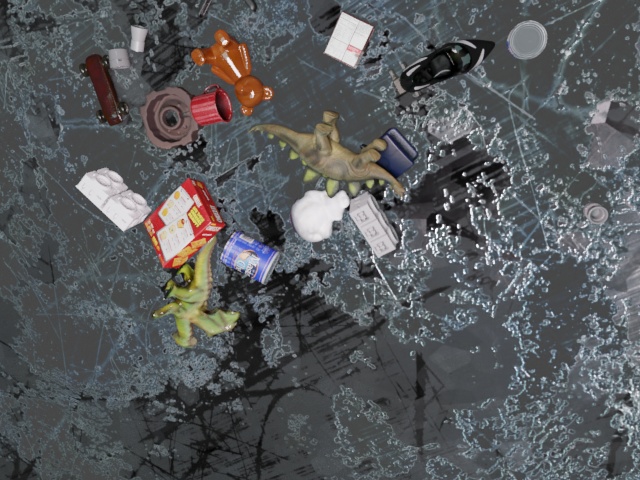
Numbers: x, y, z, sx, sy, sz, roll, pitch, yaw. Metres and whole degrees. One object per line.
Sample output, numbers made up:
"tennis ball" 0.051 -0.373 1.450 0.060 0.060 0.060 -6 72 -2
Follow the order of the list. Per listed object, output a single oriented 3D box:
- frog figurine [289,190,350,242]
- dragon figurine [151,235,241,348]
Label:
"frog figurine" 0.004 -0.070 1.388 0.158 0.123 0.138 -16 83 28
"dragon figurine" -0.350 0.185 1.565 0.241 0.125 0.405 36 113 -18
